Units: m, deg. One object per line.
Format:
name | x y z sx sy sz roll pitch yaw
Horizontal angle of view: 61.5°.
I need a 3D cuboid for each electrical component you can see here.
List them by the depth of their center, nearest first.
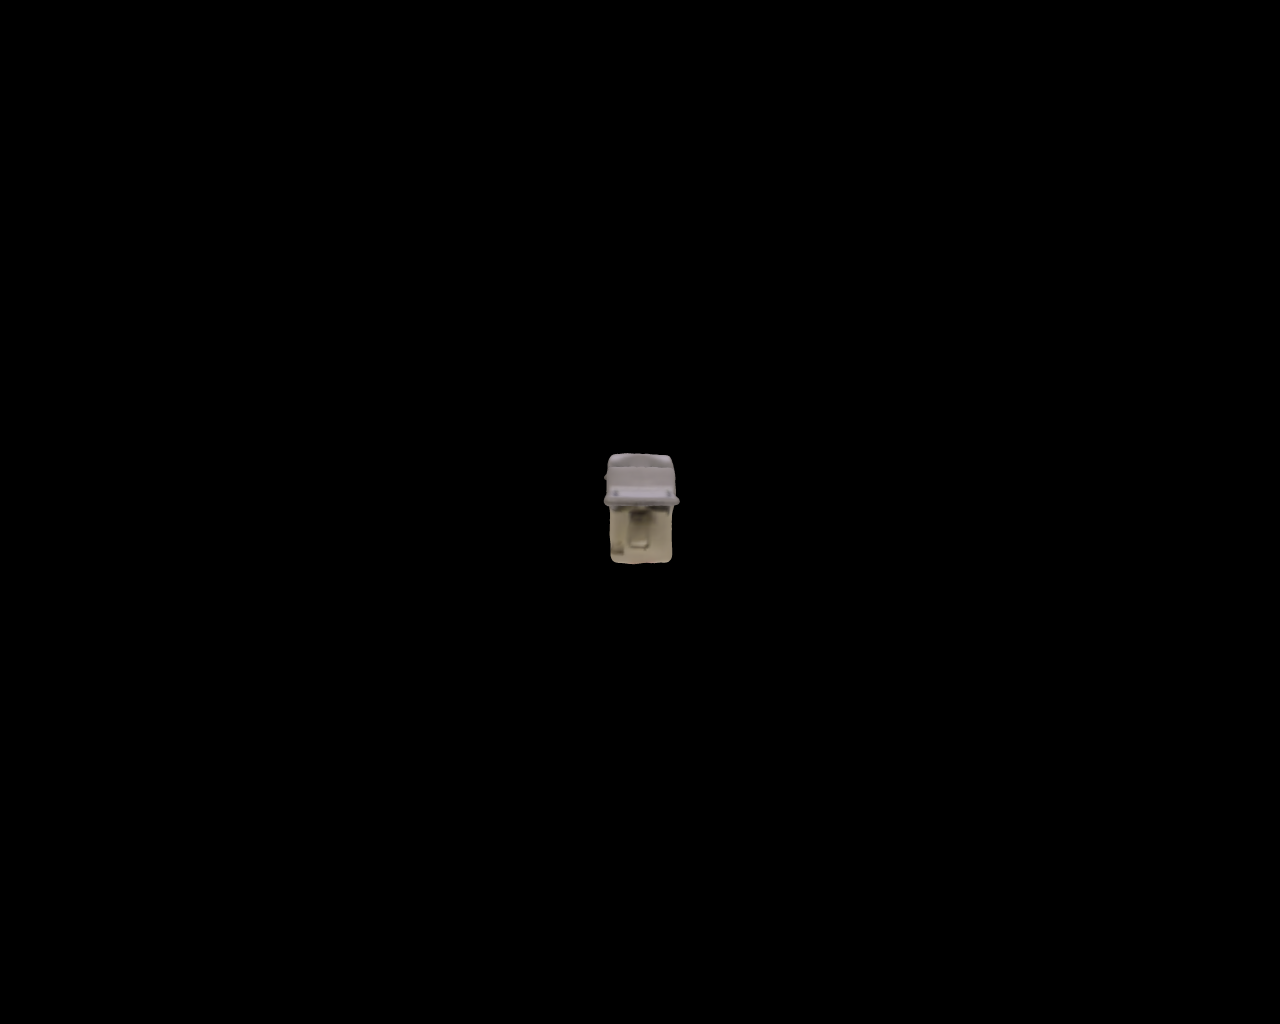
electrical component | 0.001 -0.003 0.650 0.042 0.063 0.081 0 13 0
